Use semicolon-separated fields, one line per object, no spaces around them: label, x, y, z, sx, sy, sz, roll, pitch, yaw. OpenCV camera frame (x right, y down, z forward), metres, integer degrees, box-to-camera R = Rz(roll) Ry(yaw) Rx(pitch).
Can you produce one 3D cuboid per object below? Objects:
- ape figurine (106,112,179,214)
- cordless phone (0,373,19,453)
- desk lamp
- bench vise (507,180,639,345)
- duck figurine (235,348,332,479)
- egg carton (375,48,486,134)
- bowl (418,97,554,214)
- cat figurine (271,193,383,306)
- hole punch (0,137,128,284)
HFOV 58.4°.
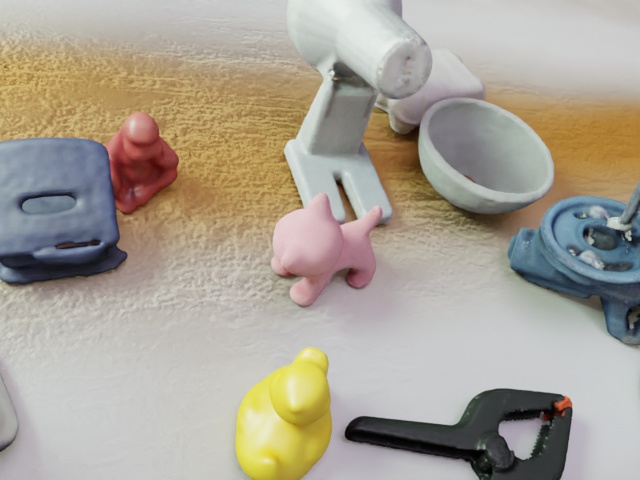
ape figurine;-0.174;-0.082;0.550;0.078;0.092;0.076;-3;54;-19
cordless phone;-0.263;0.063;0.349;0.094;0.185;0.147;-28;66;-33
desk lamp;0.036;-0.155;0.595;0.118;0.213;0.203;-6;56;-22
bench vise;0.324;-0.004;0.566;0.207;0.219;0.121;15;50;-6
duck figurine;-0.021;0.130;0.439;0.077;0.086;0.105;25;50;2
egg carton;0.143;-0.195;0.754;0.151;0.069;0.107;-18;60;-28
bowl;0.185;-0.088;0.681;0.167;0.074;0.167;9;51;-11
cat figurine;0.005;0.002;0.526;0.128;0.117;0.067;-19;61;-29
hole punch;-0.227;-0.026;0.490;0.109;0.091;0.101;-8;56;-23
